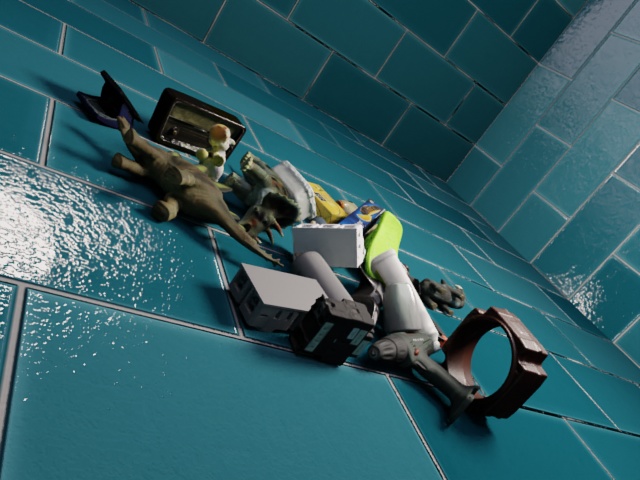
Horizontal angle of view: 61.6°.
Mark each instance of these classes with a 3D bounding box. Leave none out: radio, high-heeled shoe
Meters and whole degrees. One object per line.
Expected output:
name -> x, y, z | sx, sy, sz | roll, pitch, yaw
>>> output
radio -> -0.322, -0.291, 1.404 | 0.229, 0.131, 0.073 | 16, 28, -44
high-heeled shoe -> 0.102, 0.168, 1.183 | 0.249, 0.086, 0.145 | -80, 152, -47

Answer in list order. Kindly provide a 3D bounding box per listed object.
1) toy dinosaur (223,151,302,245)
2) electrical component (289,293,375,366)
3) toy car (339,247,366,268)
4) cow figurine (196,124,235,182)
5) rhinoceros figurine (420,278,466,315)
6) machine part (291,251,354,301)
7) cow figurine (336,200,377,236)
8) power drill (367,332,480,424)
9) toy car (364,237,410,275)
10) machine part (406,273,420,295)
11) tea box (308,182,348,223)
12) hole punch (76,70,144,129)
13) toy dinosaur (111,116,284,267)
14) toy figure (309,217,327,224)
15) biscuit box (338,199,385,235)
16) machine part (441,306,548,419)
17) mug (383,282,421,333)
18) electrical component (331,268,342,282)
toy dinosaur -> -0.139, -0.119, 1.345 | 0.192, 0.131, 0.405 | 44, 13, -15
electrical component -> 0.029, 0.162, 0.956 | 0.134, 0.115, 0.058 | 22, 28, -34
toy car -> 0.075, 0.032, 1.349 | 0.201, 0.073, 0.056 | -25, 95, -83
cow figurine -> -0.245, -0.194, 1.251 | 0.068, 0.167, 0.098 | 30, 21, -1
rhinoceros figurine -> 0.364, 0.163, 1.582 | 0.190, 0.073, 0.112 | 17, 16, -38
machine part -> 0.006, 0.102, 1.114 | 0.079, 0.079, 0.243 | 16, 28, -43
cow figurine -> 0.129, -0.045, 1.656 | 0.195, 0.085, 0.127 | 41, 27, 19
power drill -> 0.210, 0.268, 1.081 | 0.207, 0.086, 0.232 | 35, 15, 23
toy car -> 0.187, 0.056, 1.558 | 0.202, 0.053, 0.089 | 35, 16, 3
machine part -> 0.210, 0.103, 1.391 | 0.138, 0.039, 0.084 | 27, 53, -40
tea box -> -0.003, -0.097, 1.573 | 0.098, 0.068, 0.170 | 9, 33, -53
hole punch -> -0.496, -0.316, 1.272 | 0.142, 0.092, 0.115 | 42, -10, 25
toy dinosaur -> -0.264, -0.100, 1.106 | 0.472, 0.105, 0.198 | 46, 18, 15
toy figure -> -0.001, -0.004, 1.380 | 0.064, 0.057, 0.155 | 22, 28, -17
biscuit box -> 0.104, -0.042, 1.521 | 0.059, 0.062, 0.203 | 39, 44, 12
machine part -> 0.365, 0.259, 1.152 | 0.087, 0.201, 0.201 | 19, 26, -30
mug -> 0.175, 0.150, 1.191 | 0.081, 0.107, 0.109 | 1, -11, -14
electrical component -> 0.021, 0.089, 1.249 | 0.063, 0.021, 0.094 | 40, 19, 13
